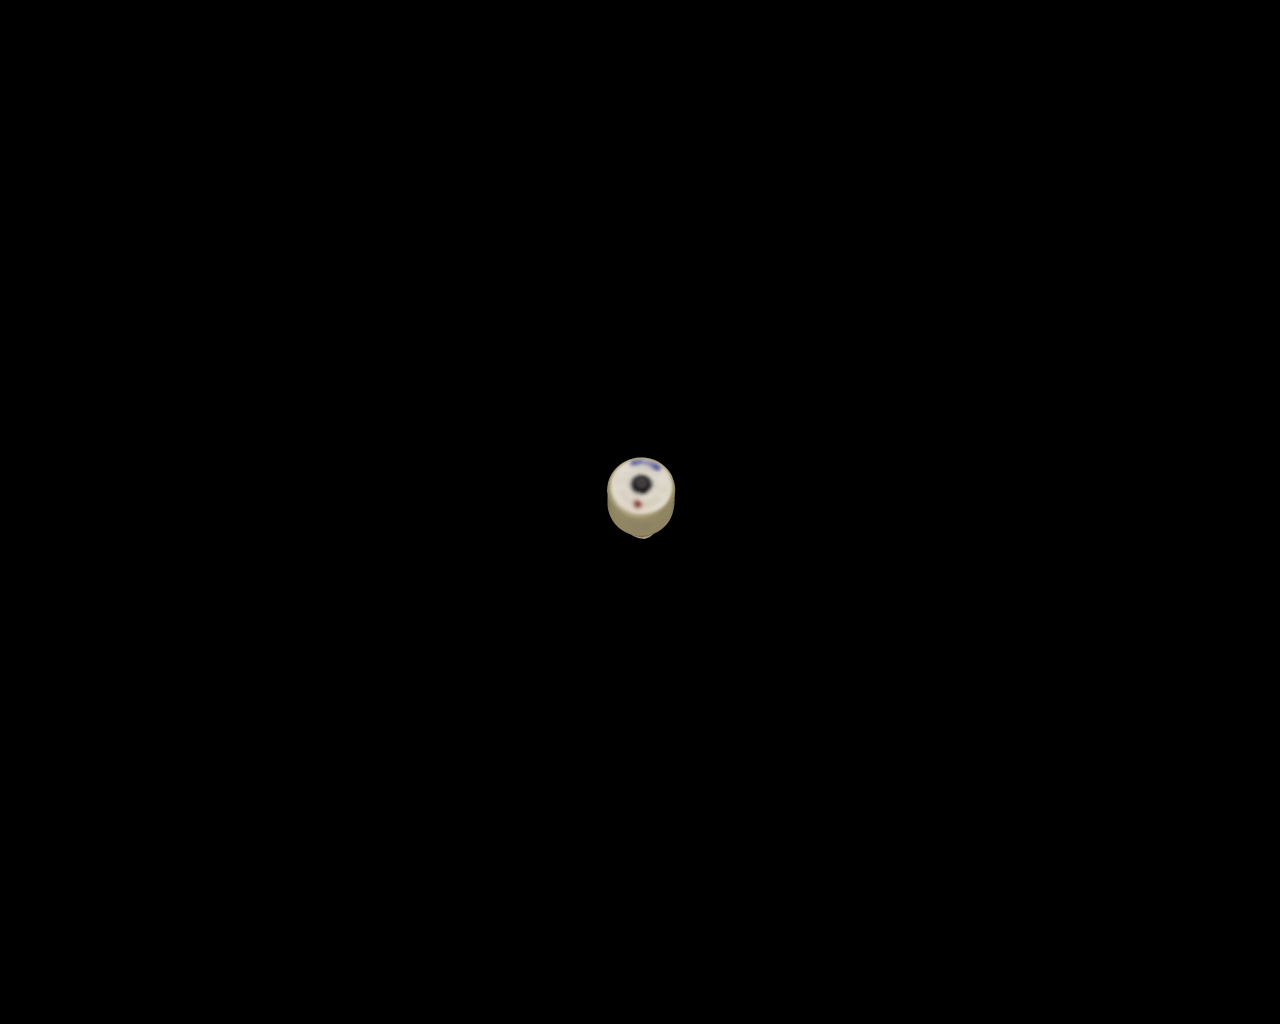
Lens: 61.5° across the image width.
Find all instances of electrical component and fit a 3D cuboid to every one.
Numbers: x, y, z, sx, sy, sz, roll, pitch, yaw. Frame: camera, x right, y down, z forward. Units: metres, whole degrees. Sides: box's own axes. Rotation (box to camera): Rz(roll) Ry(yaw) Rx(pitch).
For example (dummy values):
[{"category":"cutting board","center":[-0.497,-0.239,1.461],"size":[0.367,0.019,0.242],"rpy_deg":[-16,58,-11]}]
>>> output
[{"category":"electrical component","center":[0.001,-0.003,0.650],"size":[0.040,0.040,0.078],"rpy_deg":[0,-23,0]}]
